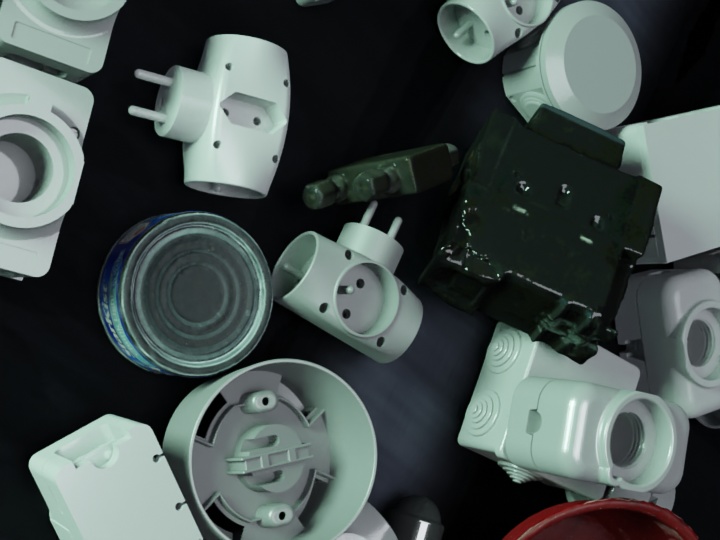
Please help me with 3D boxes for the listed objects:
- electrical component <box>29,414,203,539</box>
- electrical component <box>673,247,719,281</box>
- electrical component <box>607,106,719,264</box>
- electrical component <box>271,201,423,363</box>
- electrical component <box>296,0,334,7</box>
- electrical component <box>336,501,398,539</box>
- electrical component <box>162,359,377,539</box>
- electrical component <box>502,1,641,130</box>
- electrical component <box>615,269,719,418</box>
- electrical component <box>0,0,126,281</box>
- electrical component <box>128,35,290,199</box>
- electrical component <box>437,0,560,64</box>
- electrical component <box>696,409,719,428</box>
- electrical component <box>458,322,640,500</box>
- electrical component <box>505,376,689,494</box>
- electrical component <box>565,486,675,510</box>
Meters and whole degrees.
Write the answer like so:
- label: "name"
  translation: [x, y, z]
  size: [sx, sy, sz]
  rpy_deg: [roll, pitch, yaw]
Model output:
- label: "electrical component"
  translation: [-0.116, 0.121, 0.520]
  size: [0.050, 0.056, 0.089]
  rpy_deg: [-29, 104, -29]
- label: "electrical component"
  translation: [0.269, 0.004, 0.758]
  size: [0.089, 0.056, 0.050]
  rpy_deg: [-19, 99, -30]
- label: "electrical component"
  translation: [0.229, -0.062, 0.730]
  size: [0.150, 0.062, 0.089]
  rpy_deg: [-15, 96, -31]
- label: "electrical component"
  translation: [0.000, 0.000, 0.600]
  size: [0.077, 0.044, 0.079]
  rpy_deg: [33, 73, -27]
- label: "electrical component"
  translation: [-0.019, -0.189, 0.584]
  size: [0.058, 0.057, 0.078]
  rpy_deg: [-18, 98, -30]
- label: "electrical component"
  translation: [-0.013, 0.159, 0.569]
  size: [0.077, 0.079, 0.044]
  rpy_deg: [-38, 92, -26]
- label: "electrical component"
  translation: [-0.049, 0.097, 0.554]
  size: [0.099, 0.064, 0.099]
  rpy_deg: [9, 75, -39]
- label: "electrical component"
  translation: [0.134, -0.125, 0.680]
  size: [0.080, 0.051, 0.080]
  rpy_deg: [1, 89, -31]
- label: "electrical component"
  translation: [0.213, 0.048, 0.720]
  size: [0.054, 0.059, 0.095]
  rpy_deg: [-12, 95, -31]
- label: "electrical component"
  translation: [-0.174, -0.098, 0.486]
  size: [0.105, 0.060, 0.186]
  rpy_deg: [17, 80, -30]
- label: "electrical component"
  translation: [-0.080, -0.082, 0.553]
  size: [0.079, 0.043, 0.077]
  rpy_deg: [11, 84, -31]
- label: "electrical component"
  translation: [0.078, -0.179, 0.651]
  size: [0.077, 0.044, 0.079]
  rpy_deg: [-44, 111, -24]
- label: "electrical component"
  translation: [0.277, 0.083, 0.768]
  size: [0.081, 0.043, 0.043]
  rpy_deg: [-9, 94, -31]
- label: "electrical component"
  translation: [0.116, 0.085, 0.667]
  size: [0.100, 0.048, 0.099]
  rpy_deg: [28, 75, -28]
- label: "electrical component"
  translation: [0.140, 0.095, 0.616]
  size: [0.095, 0.059, 0.053]
  rpy_deg: [15, 81, -31]
- label: "electrical component"
  translation: [0.166, 0.141, 0.694]
  size: [0.047, 0.055, 0.055]
  rpy_deg: [30, 74, -24]
